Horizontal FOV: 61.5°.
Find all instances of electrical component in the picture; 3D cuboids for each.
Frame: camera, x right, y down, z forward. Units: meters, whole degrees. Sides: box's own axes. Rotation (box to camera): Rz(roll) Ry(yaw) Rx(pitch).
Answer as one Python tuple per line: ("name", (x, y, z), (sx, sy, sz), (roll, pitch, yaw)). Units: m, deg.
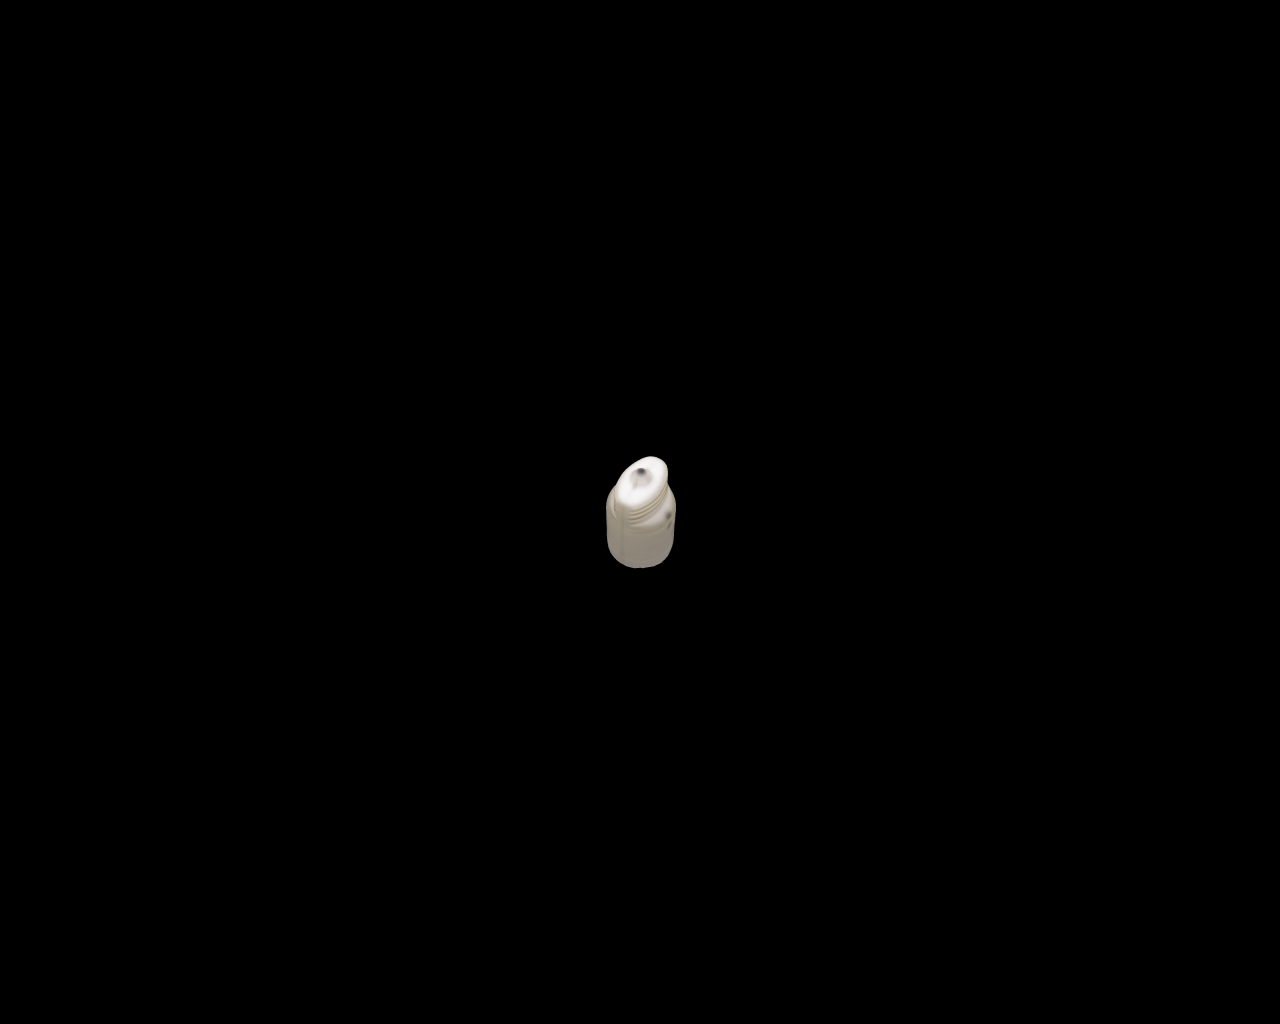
("electrical component", (0.001, -0.003, 0.650), (0.043, 0.043, 0.080), (0, -34, 0))
